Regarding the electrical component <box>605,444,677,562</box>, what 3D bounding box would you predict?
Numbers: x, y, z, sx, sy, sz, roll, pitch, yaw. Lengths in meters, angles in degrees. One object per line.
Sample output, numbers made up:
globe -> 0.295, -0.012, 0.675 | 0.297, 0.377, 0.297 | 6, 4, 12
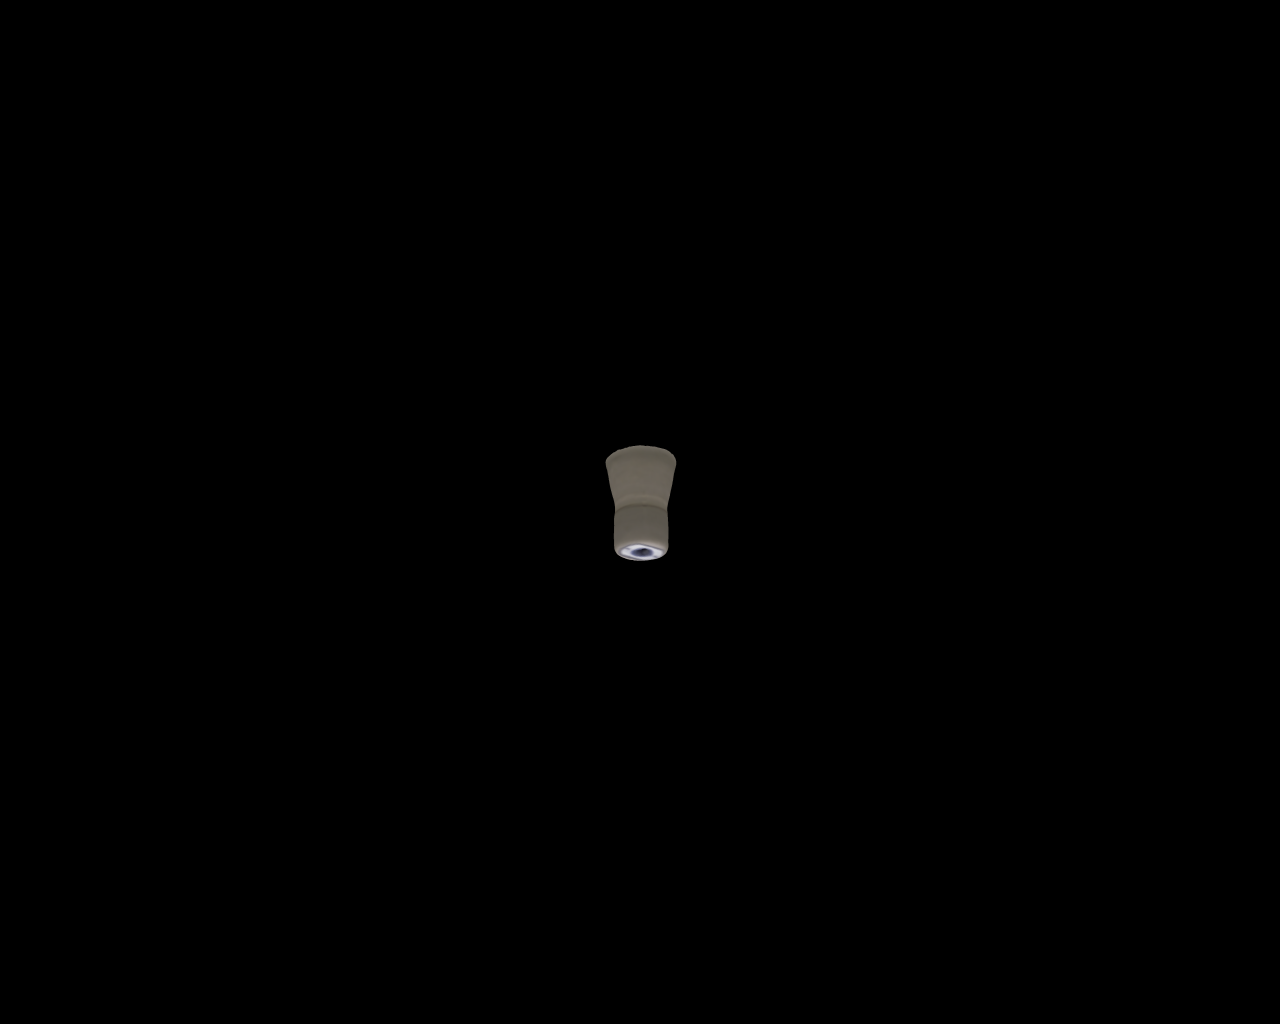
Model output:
electrical component -> 0.001, -0.003, 0.650 | 0.044, 0.065, 0.044 | 0, -24, 0
